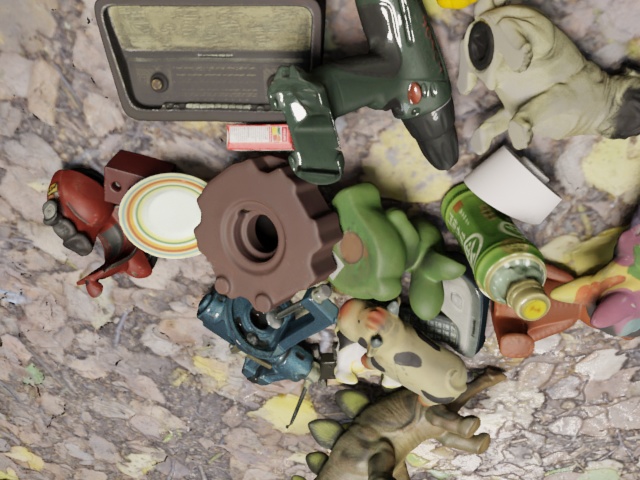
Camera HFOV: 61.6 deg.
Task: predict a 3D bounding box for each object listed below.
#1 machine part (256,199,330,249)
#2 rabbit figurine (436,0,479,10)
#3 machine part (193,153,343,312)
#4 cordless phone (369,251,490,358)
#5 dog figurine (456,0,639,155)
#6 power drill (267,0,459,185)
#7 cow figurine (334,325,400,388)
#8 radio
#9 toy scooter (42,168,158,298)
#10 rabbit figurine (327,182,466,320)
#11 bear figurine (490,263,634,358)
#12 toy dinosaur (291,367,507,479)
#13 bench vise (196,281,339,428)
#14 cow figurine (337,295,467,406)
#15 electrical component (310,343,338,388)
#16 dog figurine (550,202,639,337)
[{"bbox_3d":[-0.054,-0.019,0.665,0.084,0.039,0.139,36,119,-12],"label":"machine part"},{"bbox_3d":[0.140,-0.275,0.443,0.122,0.173,0.162,-13,126,19],"label":"rabbit figurine"},{"bbox_3d":[-0.064,-0.008,0.610,0.180,0.056,0.179,7,105,27],"label":"machine part"},{"bbox_3d":[0.139,0.078,0.740,0.184,0.089,0.146,7,131,18],"label":"cordless phone"},{"bbox_3d":[0.255,-0.178,0.557,0.191,0.121,0.172,-15,109,-12],"label":"dog figurine"},{"bbox_3d":[0.059,-0.135,0.543,0.207,0.086,0.231,-34,120,-25],"label":"power drill"},{"bbox_3d":[0.105,0.168,0.808,0.167,0.068,0.098,1,86,4],"label":"cow figurine"},{"bbox_3d":[-0.109,-0.198,0.581,0.230,0.073,0.130,3,124,6],"label":"radio"},{"bbox_3d":[-0.295,-0.001,0.700,0.075,0.135,0.183,-24,117,23],"label":"toy scooter"},{"bbox_3d":[0.099,0.008,0.642,0.170,0.159,0.121,-8,131,-44],"label":"rabbit figurine"},{"bbox_3d":[0.325,0.085,0.694,0.196,0.132,0.120,3,97,12],"label":"bear figurine"},{"bbox_3d":[0.082,0.313,0.808,0.471,0.199,0.104,-30,121,-13],"label":"toy dinosaur"},{"bbox_3d":[-0.051,0.130,0.764,0.223,0.129,0.240,47,130,-11],"label":"bench vise"},{"bbox_3d":[0.106,0.143,0.698,0.195,0.085,0.127,35,158,-6],"label":"cow figurine"},{"bbox_3d":[0.014,0.205,0.872,0.063,0.021,0.093,-4,123,9],"label":"electrical component"},{"bbox_3d":[0.366,0.008,0.599,0.219,0.109,0.191,-30,116,-4],"label":"dog figurine"}]
